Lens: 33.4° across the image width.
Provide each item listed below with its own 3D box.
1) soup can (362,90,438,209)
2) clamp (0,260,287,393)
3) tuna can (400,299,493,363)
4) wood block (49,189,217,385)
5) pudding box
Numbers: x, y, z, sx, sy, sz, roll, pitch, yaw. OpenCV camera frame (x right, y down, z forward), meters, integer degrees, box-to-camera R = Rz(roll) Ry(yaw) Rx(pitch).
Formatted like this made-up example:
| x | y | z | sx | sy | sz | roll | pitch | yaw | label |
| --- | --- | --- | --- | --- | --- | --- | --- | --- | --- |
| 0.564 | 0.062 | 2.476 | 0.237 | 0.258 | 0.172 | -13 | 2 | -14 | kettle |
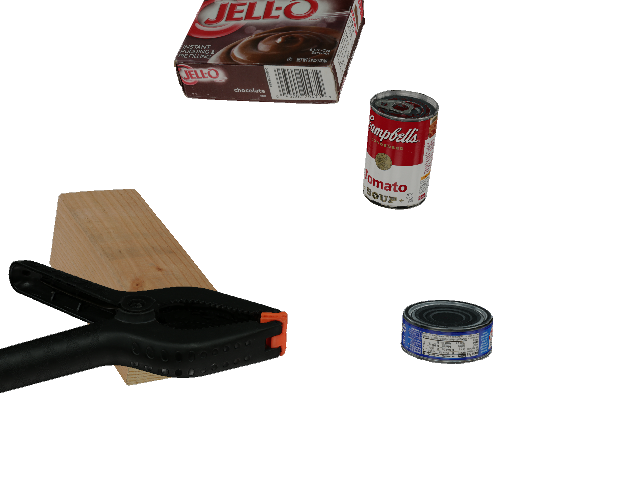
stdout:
| x | y | z | sx | sy | sz | roll | pitch | yaw | label |
| --- | --- | --- | --- | --- | --- | --- | --- | --- | --- |
| 0.079 | -0.091 | 1.073 | 0.068 | 0.102 | 0.068 | 3 | 32 | -2 | soup can |
| -0.129 | 0.054 | 0.721 | 0.210 | 0.036 | 0.164 | 0 | 24 | -10 | clamp |
| 0.118 | 0.084 | 0.997 | 0.086 | 0.034 | 0.086 | 1 | 15 | 0 | tuna can |
| -0.189 | 0.039 | 1.065 | 0.090 | 0.091 | 0.206 | -6 | 35 | -35 | wood block |
| -0.033 | -0.137 | 0.733 | 0.113 | 0.090 | 0.039 | 6 | -39 | 14 | pudding box |
